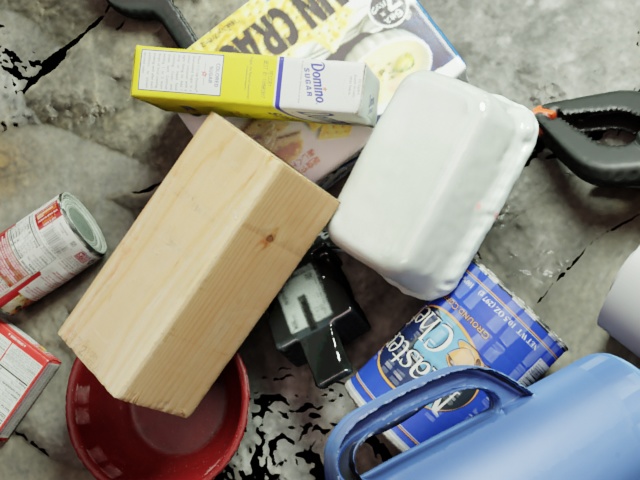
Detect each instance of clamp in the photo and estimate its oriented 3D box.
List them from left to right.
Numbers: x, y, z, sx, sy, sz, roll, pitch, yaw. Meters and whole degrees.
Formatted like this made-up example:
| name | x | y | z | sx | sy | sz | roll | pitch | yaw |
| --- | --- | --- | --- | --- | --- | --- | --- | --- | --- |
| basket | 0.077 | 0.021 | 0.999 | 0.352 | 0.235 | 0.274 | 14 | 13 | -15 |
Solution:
| name | x | y | z | sx | sy | sz | roll | pitch | yaw |
| --- | --- | --- | --- | --- | --- | --- | --- | --- | --- |
| clamp | -0.142 | -0.222 | 0.974 | 0.171 | 0.039 | 0.120 | 16 | 81 | 15 |
| clamp | 0.259 | -0.063 | 0.813 | 0.210 | 0.036 | 0.164 | 11 | 54 | 25 |

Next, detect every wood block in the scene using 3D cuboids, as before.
| name | x | y | z | sx | sy | sz | roll | pitch | yaw |
| --- | --- | --- | --- | --- | --- | --- | --- | --- | --- |
| wood block | -0.091 | 0.021 | 0.811 | 0.090 | 0.090 | 0.206 | 38 | 94 | 36 |

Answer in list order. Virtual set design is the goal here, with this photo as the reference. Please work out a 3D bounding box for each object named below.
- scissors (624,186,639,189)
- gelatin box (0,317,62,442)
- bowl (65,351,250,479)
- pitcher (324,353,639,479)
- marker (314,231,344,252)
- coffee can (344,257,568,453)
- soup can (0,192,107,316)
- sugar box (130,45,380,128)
| name | x | y | z | sx | sy | sz | roll | pitch | yaw |
| --- | --- | --- | --- | --- | --- | --- | --- | --- | --- |
| scissors | 0.325 | -0.063 | 0.833 | 0.202 | 0.016 | 0.096 | 16 | 83 | 17 |
| gelatin box | -0.286 | 0.124 | 0.951 | 0.073 | 0.030 | 0.089 | 34 | 88 | 16 |
| bowl | -0.128 | 0.136 | 0.893 | 0.162 | 0.055 | 0.162 | -3 | 79 | 14 |
| pitcher | 0.123 | 0.167 | 0.727 | 0.242 | 0.149 | 0.145 | -27 | 52 | -19 |
| marker | -0.006 | 0.001 | 0.906 | 0.121 | 0.020 | 0.020 | 0 | 80 | 15 |
| coffee can | 0.103 | 0.097 | 0.815 | 0.140 | 0.102 | 0.103 | -46 | 73 | 3 |
| soup can | -0.248 | 0.012 | 0.941 | 0.102 | 0.068 | 0.068 | -33 | 74 | 6 |
| sugar box | -0.046 | -0.116 | 0.822 | 0.176 | 0.093 | 0.048 | 8 | 92 | 10 |
